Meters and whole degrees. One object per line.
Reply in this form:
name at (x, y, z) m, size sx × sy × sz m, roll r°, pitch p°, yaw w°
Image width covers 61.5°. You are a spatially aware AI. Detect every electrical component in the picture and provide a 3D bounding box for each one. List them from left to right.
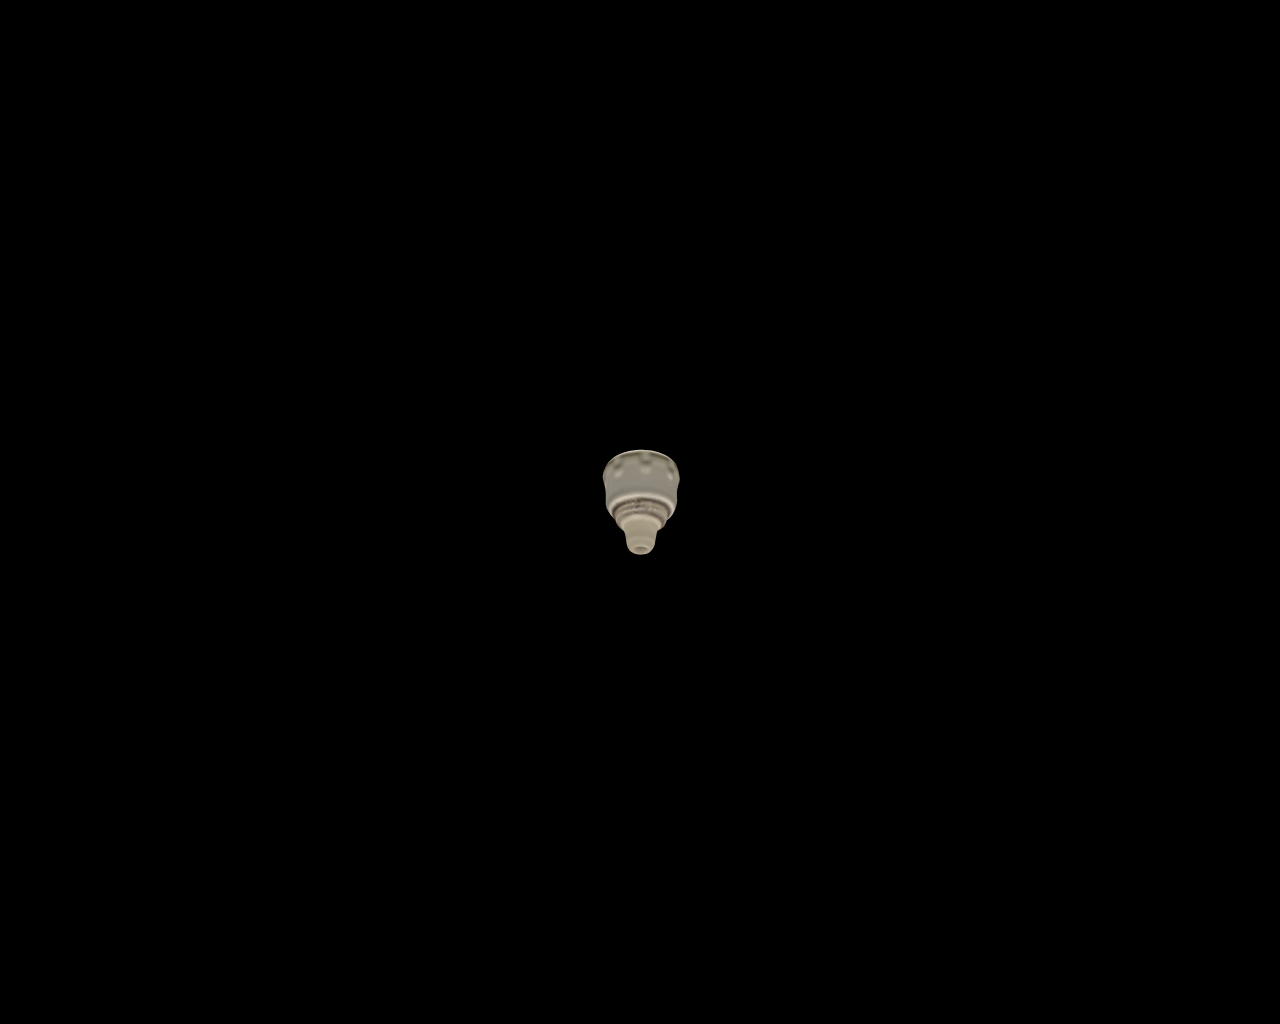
electrical component at (0.001, -0.003, 0.650) m, size 0.048 × 0.062 × 0.048 m, roll 0°, pitch -32°, yaw 0°
